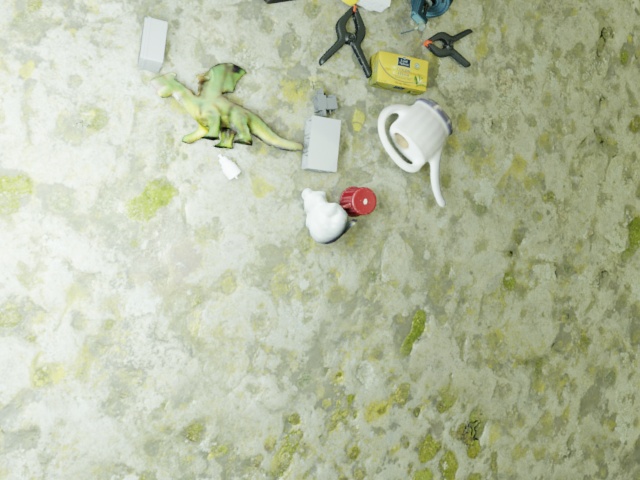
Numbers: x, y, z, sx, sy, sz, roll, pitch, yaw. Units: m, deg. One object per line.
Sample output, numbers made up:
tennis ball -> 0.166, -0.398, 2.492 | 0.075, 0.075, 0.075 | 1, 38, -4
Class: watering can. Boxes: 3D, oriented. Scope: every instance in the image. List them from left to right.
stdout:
watering can -> 0.323, -0.286, 1.573 | 0.226, 0.104, 0.345 | -47, 104, -15

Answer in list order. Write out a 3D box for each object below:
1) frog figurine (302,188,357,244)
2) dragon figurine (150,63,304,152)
frog figurine -> 0.004, -0.073, 1.443 | 0.158, 0.136, 0.125 | 49, 59, -15
dragon figurine -> -0.242, -0.364, 1.378 | 0.410, 0.121, 0.244 | 3, 81, -21
